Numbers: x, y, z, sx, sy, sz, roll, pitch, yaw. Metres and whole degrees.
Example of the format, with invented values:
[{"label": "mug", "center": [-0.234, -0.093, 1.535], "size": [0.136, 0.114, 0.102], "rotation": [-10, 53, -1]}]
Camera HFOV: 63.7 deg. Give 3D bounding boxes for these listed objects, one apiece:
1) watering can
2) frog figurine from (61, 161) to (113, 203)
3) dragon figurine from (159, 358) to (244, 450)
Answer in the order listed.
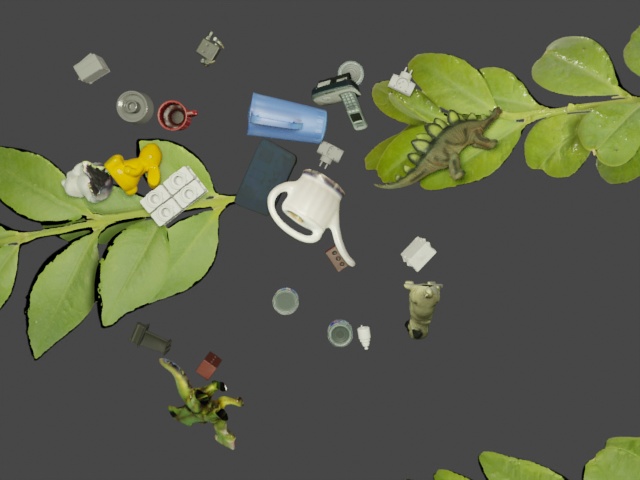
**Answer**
[{"label": "watering can", "center": [0.005, -0.082, 1.624], "size": [0.346, 0.103, 0.227], "rotation": [33, 75, -11]}, {"label": "frog figurine", "center": [-0.752, -0.181, 1.668], "size": [0.158, 0.125, 0.136], "rotation": [-19, 107, 39]}, {"label": "dragon figurine", "center": [-0.412, 0.543, 1.676], "size": [0.407, 0.125, 0.239], "rotation": [43, 120, -13]}]
